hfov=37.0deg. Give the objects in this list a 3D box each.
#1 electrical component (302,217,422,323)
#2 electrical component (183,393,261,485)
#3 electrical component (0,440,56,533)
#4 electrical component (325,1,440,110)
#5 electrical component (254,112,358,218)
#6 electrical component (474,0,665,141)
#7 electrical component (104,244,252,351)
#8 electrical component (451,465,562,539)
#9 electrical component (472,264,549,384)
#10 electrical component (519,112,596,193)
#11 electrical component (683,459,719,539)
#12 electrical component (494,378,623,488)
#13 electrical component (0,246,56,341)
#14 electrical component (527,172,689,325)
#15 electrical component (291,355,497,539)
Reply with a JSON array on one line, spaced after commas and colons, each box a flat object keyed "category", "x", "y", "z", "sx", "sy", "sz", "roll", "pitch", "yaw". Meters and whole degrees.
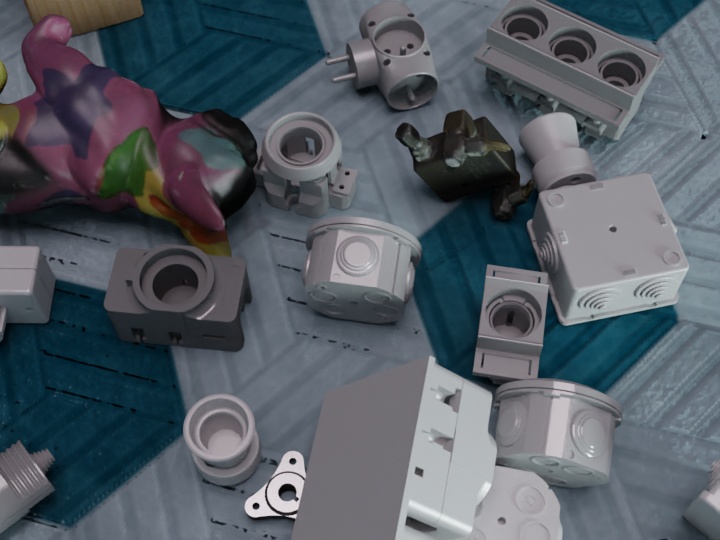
[{"category": "electrical component", "x": 0.000, "y": 0.000, "z": 0.735, "sx": 0.080, "sy": 0.080, "sz": 0.051, "roll": 7, "pitch": 67, "yaw": 4}, {"category": "electrical component", "x": -0.087, "y": 0.110, "z": 0.687, "sx": 0.045, "sy": 0.055, "sz": 0.045, "roll": 0, "pitch": 61, "yaw": 0}, {"category": "electrical component", "x": -0.229, "y": 0.141, "z": 0.677, "sx": 0.081, "sy": 0.043, "sz": 0.043, "roll": -37, "pitch": 67, "yaw": -18}, {"category": "electrical component", "x": 0.013, "y": -0.165, "z": 0.846, "sx": 0.079, "sy": 0.044, "sz": 0.077, "roll": -15, "pitch": 62, "yaw": -7}, {"category": "electrical component", "x": -0.042, "y": -0.079, "z": 0.791, "sx": 0.078, "sy": 0.057, "sz": 0.058, "roll": 16, "pitch": 62, "yaw": 9}, {"category": "electrical component", "x": 0.159, "y": -0.154, "z": 0.828, "sx": 0.121, "sy": 0.063, "sz": 0.078, "roll": 29, "pitch": 65, "yaw": 15}, {"category": "electrical component", "x": -0.124, "y": 0.018, "z": 0.738, "sx": 0.089, "sy": 0.055, "sz": 0.050, "roll": 5, "pitch": 61, "yaw": 3}, {"category": "electrical component", "x": 0.084, "y": 0.161, "z": 0.660, "sx": 0.080, "sy": 0.051, "sz": 0.080, "roll": 0, "pitch": 61, "yaw": 0}, {"category": "electrical component", "x": 0.099, "y": 0.041, "z": 0.720, "sx": 0.042, "sy": 0.063, "sz": 0.081, "roll": 9, "pitch": 62, "yaw": 5}, {"category": "electrical component", "x": 0.147, "y": -0.082, "z": 0.799, "sx": 0.045, "sy": 0.045, "sz": 0.055, "roll": -12, "pitch": 62, "yaw": -6}, {"category": "electrical component", "x": 0.247, "y": 0.152, "z": 0.639, "sx": 0.100, "sy": 0.099, "sz": 0.048, "roll": 41, "pitch": 81, "yaw": 20}, {"category": "electrical component", "x": 0.122, "y": 0.103, "z": 0.677, "sx": 0.080, "sy": 0.080, "sz": 0.051, "roll": 10, "pitch": 67, "yaw": 6}, {"category": "electrical component", "x": -0.261, "y": 0.027, "z": 0.739, "sx": 0.083, "sy": 0.047, "sz": 0.075, "roll": 0, "pitch": 61, "yaw": 1}, {"category": "electrical component", "x": 0.174, "y": -0.017, "z": 0.760, "sx": 0.100, "sy": 0.048, "sz": 0.099, "roll": -11, "pitch": 60, "yaw": -6}, {"category": "electrical component", "x": 0.014, "y": 0.156, "z": 0.624, "sx": 0.060, "sy": 0.105, "sz": 0.186, "roll": 29, "pitch": 58, "yaw": -27}]
